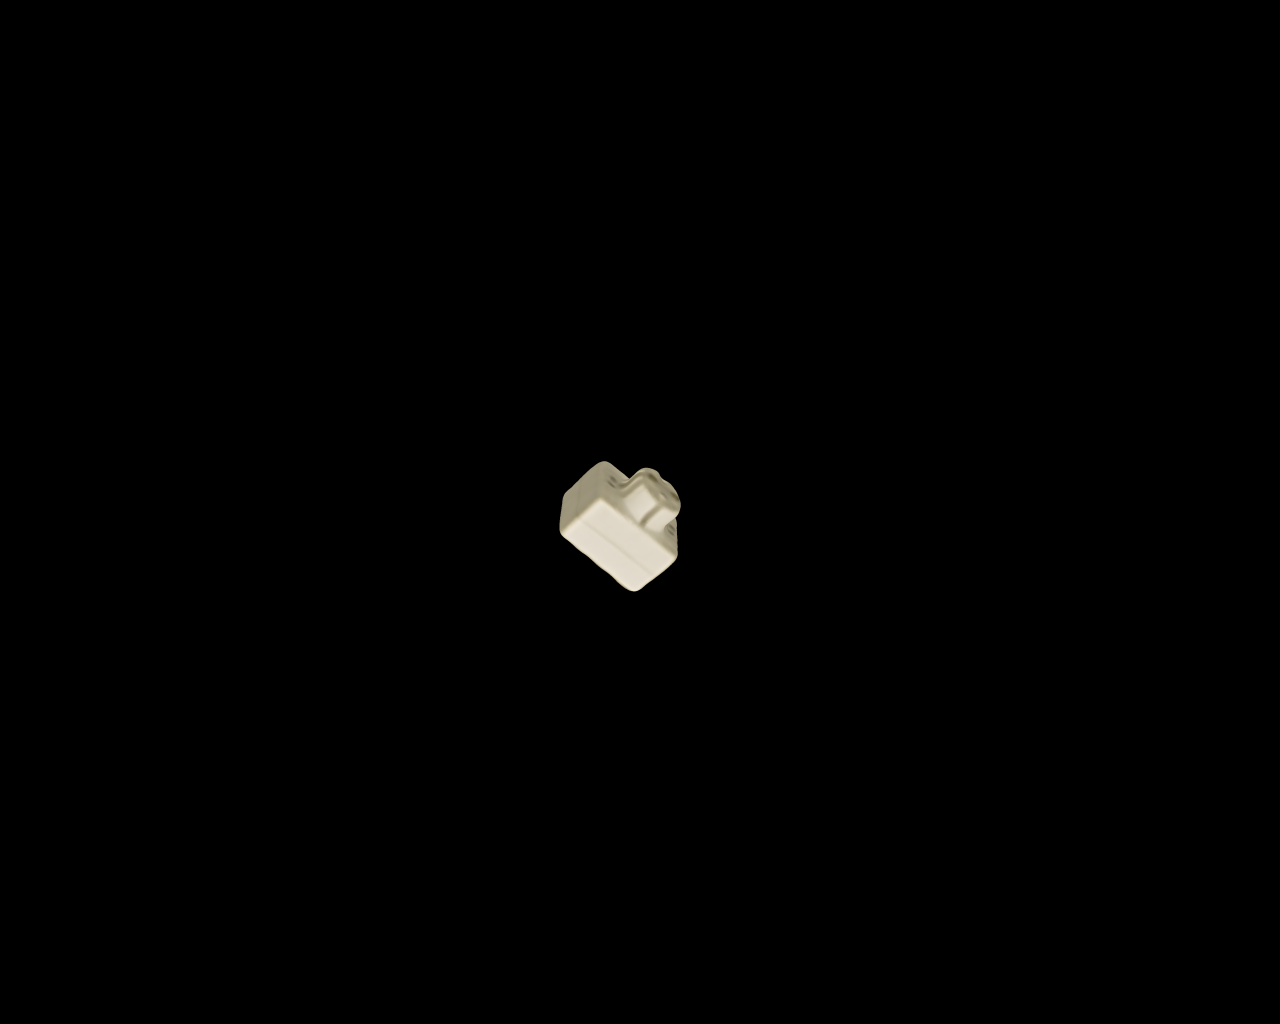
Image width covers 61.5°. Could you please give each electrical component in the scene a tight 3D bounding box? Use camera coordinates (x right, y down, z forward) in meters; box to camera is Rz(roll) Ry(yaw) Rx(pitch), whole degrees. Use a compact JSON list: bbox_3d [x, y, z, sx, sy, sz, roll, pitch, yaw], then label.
[{"bbox_3d":[0.001,-0.003,0.650,0.065,0.076,0.047,39,24,-22],"label":"electrical component"}]
